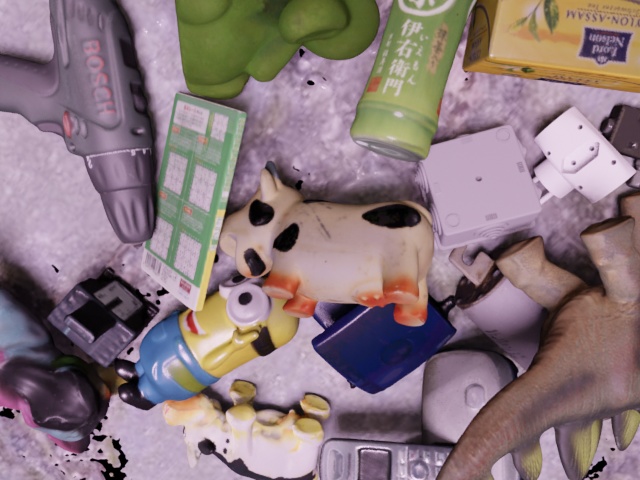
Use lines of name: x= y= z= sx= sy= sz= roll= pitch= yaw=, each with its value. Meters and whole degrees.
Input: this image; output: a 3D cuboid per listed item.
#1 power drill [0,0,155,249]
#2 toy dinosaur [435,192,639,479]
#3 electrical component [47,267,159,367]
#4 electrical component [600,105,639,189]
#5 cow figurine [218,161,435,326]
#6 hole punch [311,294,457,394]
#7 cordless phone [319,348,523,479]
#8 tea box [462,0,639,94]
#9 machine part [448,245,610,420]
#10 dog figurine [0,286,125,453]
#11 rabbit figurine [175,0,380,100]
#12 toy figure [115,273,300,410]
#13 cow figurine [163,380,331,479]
power drill: x=-0.256 y=-0.105 z=0.483 sx=0.207 sy=0.086 sz=0.231 roll=2 pitch=101 yaw=6
toy dinosaur: x=0.233 y=0.079 z=0.421 sx=0.471 sy=0.105 sz=0.198 roll=-22 pitch=88 yaw=-21
electrical component: x=-0.206 y=0.076 z=0.500 sx=0.075 sy=0.119 sz=0.048 roll=41 pitch=100 yaw=-9
electrical component: x=0.291 y=-0.097 z=0.492 sx=0.063 sy=0.021 sz=0.094 roll=17 pitch=103 yaw=-1
cow figurine: x=-0.001 y=-0.001 z=0.453 sx=0.195 sy=0.085 sz=0.127 roll=2 pitch=59 yaw=24
hole punch: x=0.059 y=0.084 z=0.509 sx=0.142 sy=0.092 sz=0.115 roll=-41 pitch=101 yaw=6
cordless phone: x=0.094 y=0.177 z=0.512 sx=0.184 sy=0.088 sz=0.146 roll=1 pitch=72 yaw=7
tea box: x=0.215 y=-0.166 z=0.442 sx=0.170 sy=0.098 sz=0.068 roll=7 pitch=102 yaw=2
machine part: x=0.212 y=0.089 z=0.507 sx=0.243 sy=0.079 sz=0.079 roll=42 pitch=100 yaw=-8
dog figurine: x=-0.301 y=0.118 z=0.521 sx=0.219 sy=0.192 sz=0.108 roll=46 pitch=62 yaw=-31
rabbit figurine: x=-0.029 y=-0.190 z=0.433 sx=0.170 sy=0.159 sz=0.121 roll=-5 pitch=92 yaw=-12
toy figure: x=-0.105 y=0.096 z=0.517 sx=0.180 sy=0.089 sz=0.082 roll=-35 pitch=66 yaw=6
cow figurine: x=-0.079 y=0.202 z=0.551 sx=0.167 sy=0.068 sz=0.098 roll=10 pitch=109 yaw=1
